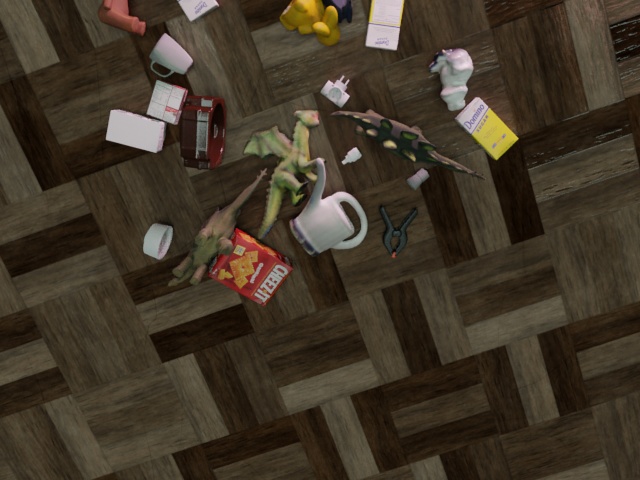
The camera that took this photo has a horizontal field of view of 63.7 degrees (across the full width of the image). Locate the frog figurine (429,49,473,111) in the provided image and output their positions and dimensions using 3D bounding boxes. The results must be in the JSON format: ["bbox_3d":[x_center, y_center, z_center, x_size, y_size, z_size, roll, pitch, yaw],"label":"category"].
[{"bbox_3d":[0.390,-0.459,1.473,0.124,0.135,0.160,-25,84,-23],"label":"frog figurine"}]

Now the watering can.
[{"bbox_3d":[0.005,-0.078,1.548,0.223,0.106,0.341,-32,127,8],"label":"watering can"}]

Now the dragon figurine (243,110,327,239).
[{"bbox_3d":[-0.128,-0.223,1.561,0.244,0.122,0.408,44,97,7],"label":"dragon figurine"}]
